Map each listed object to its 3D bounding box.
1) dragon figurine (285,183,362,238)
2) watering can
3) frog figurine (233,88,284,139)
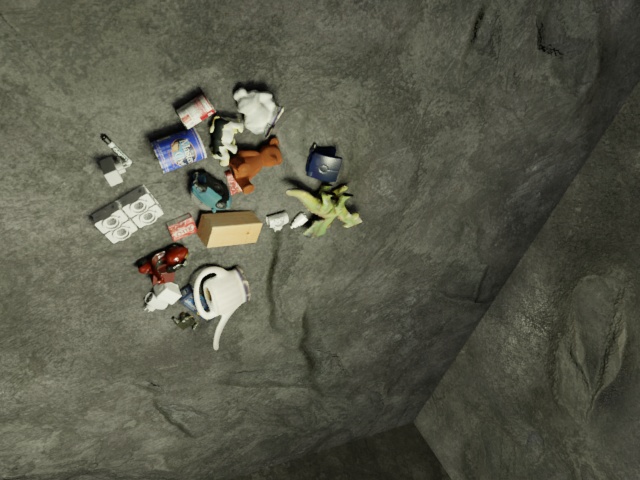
[{"bbox_3d":[0.006,-0.102,2.018,0.411,0.124,0.238,-1,124,-34],"label":"dragon figurine"},{"bbox_3d":[-0.377,0.249,2.036,0.226,0.105,0.342,-23,116,-29],"label":"watering can"},{"bbox_3d":[-0.206,-0.415,1.638,0.159,0.125,0.135,31,120,-9],"label":"frog figurine"}]
